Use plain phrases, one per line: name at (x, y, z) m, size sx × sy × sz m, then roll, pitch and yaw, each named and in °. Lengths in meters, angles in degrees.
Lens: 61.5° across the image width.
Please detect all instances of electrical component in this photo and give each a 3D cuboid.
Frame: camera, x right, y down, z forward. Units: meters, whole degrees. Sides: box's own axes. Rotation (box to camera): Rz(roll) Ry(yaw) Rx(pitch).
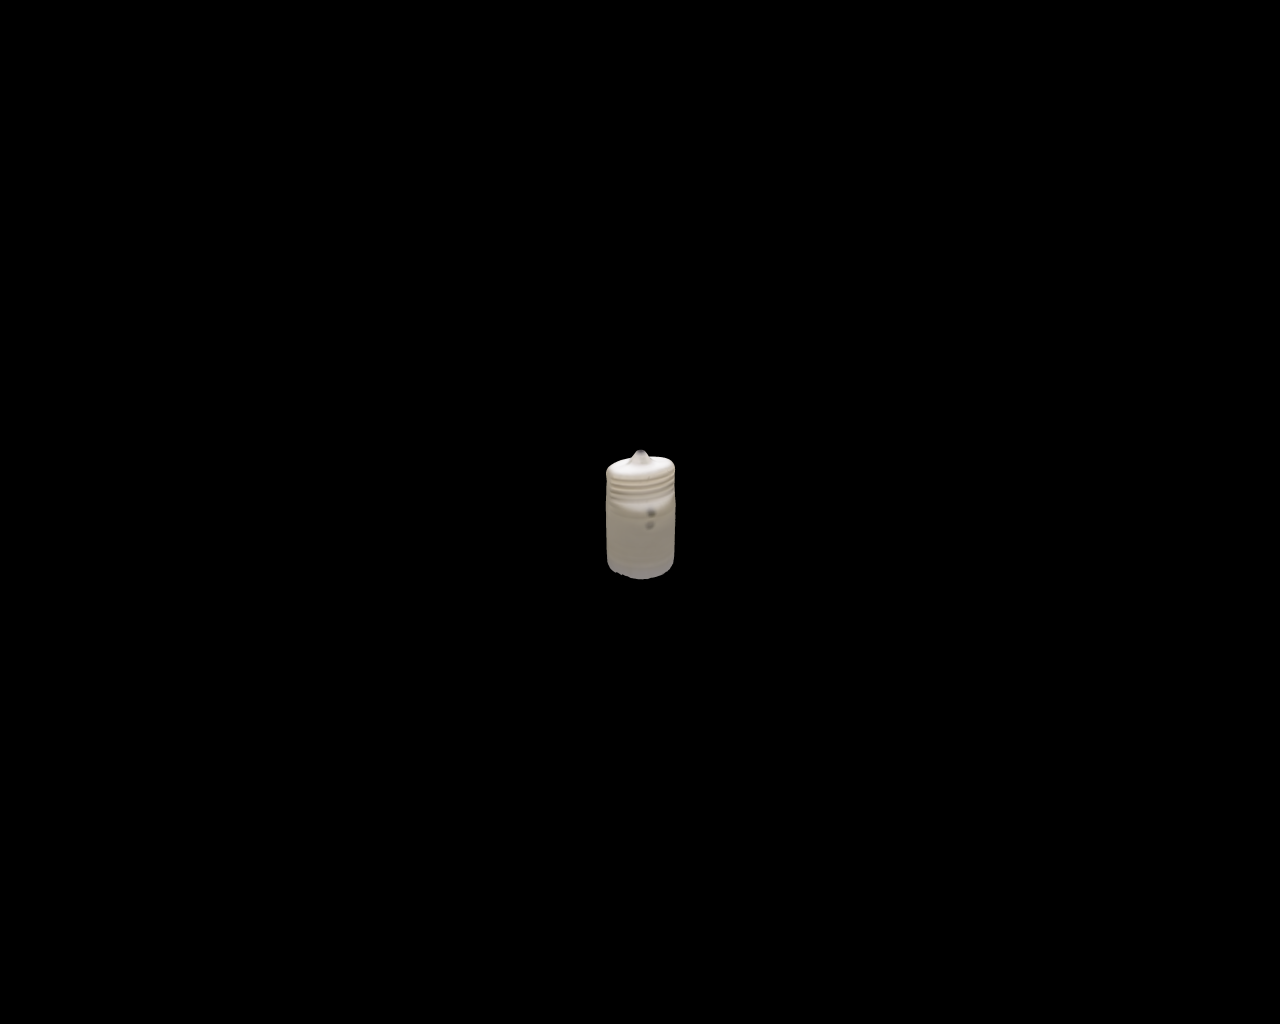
electrical component at (0.001, -0.003, 0.650) m, size 0.043 × 0.080 × 0.043 m, roll 0°, pitch 29°, yaw 0°
